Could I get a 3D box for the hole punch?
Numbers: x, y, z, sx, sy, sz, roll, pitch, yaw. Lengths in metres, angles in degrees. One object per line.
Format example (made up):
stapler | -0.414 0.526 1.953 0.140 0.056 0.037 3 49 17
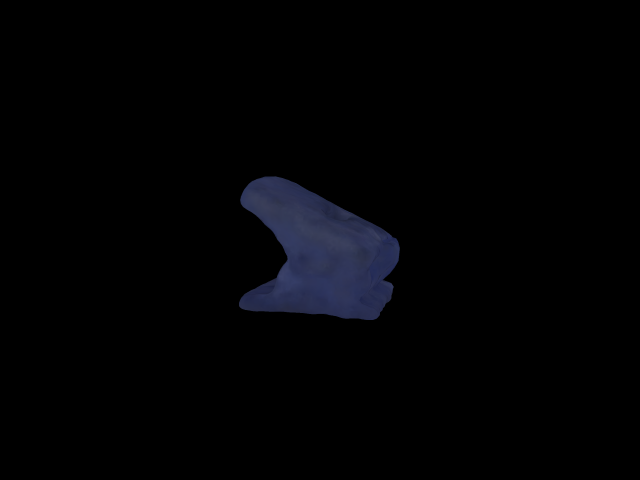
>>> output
hole punch | 0.004 0.001 0.400 0.101 0.091 0.109 2 7 14
